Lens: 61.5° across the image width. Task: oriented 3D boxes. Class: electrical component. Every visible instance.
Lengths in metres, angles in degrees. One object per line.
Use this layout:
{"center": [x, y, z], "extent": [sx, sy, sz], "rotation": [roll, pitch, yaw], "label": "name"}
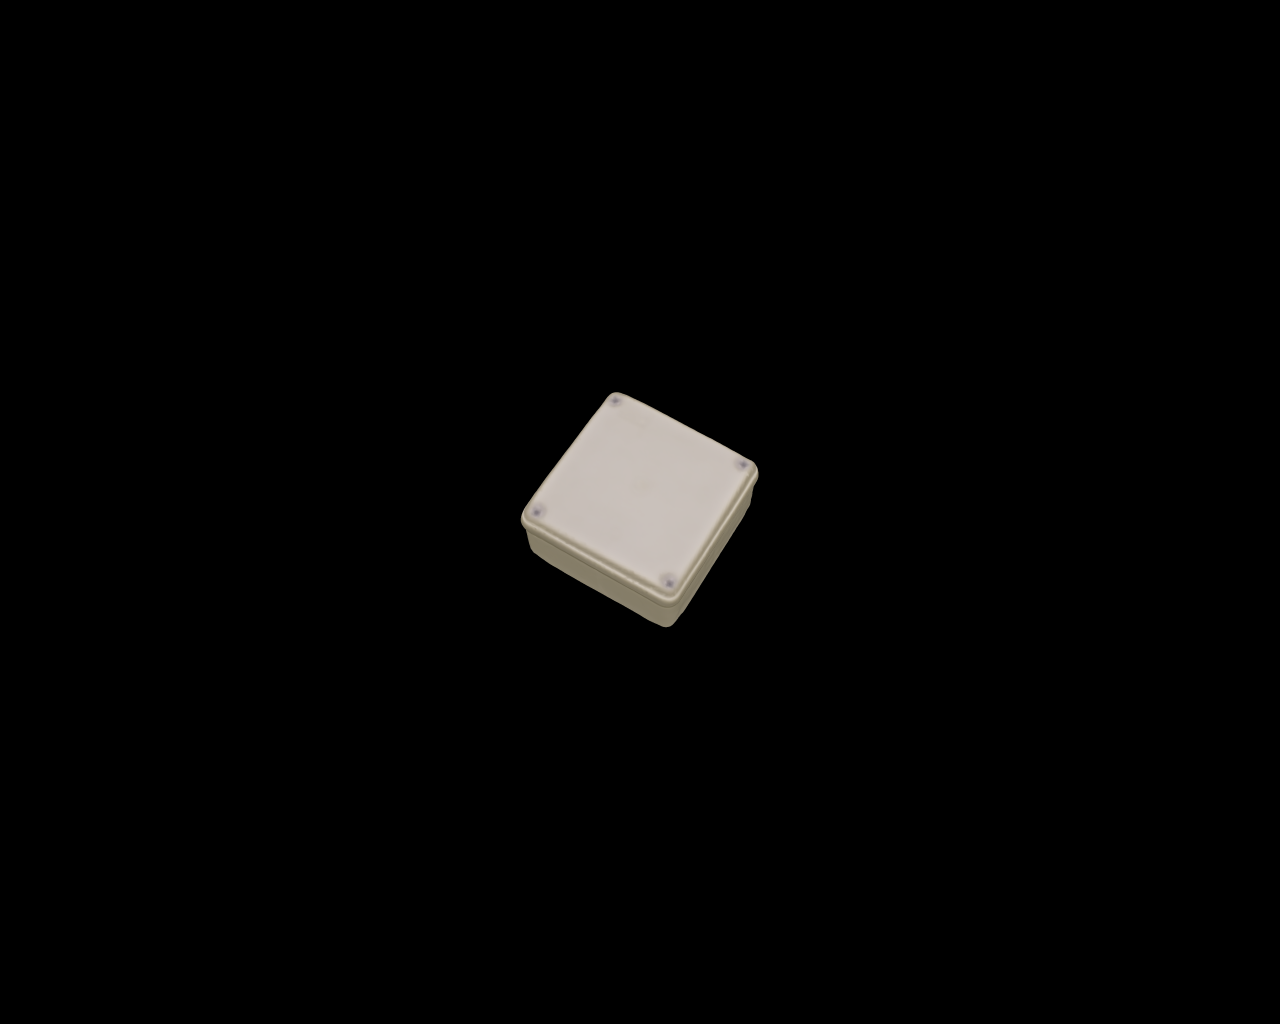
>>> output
{"center": [0.001, -0.003, 0.650], "extent": [0.109, 0.109, 0.056], "rotation": [29, -24, 14], "label": "electrical component"}
